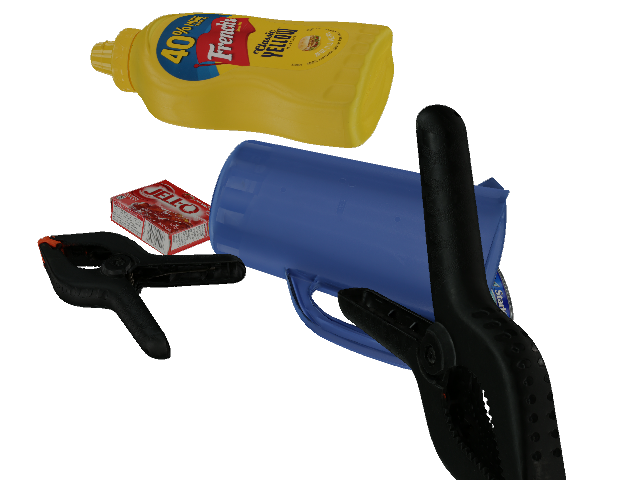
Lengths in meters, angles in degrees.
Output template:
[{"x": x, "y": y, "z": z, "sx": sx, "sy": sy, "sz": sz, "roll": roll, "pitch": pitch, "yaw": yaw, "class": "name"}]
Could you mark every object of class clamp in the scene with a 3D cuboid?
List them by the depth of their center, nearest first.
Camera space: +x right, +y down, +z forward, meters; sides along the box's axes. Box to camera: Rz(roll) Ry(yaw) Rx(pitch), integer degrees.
[{"x": 0.071, "y": 0.046, "z": 0.540, "sx": 0.036, "sy": 0.165, "sz": 0.210, "roll": -6, "pitch": 45, "yaw": -23, "class": "clamp"}, {"x": -0.148, "y": 0.027, "z": 0.860, "sx": 0.172, "sy": 0.039, "sz": 0.120, "roll": 26, "pitch": 39, "yaw": 28, "class": "clamp"}]

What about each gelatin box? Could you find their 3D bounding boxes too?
[{"x": -0.153, "y": -0.024, "z": 1.057, "sx": 0.089, "sy": 0.030, "sz": 0.073, "roll": 30, "pitch": 35, "yaw": 31, "class": "gelatin box"}]

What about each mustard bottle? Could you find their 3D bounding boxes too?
[{"x": -0.055, "y": -0.107, "z": 0.672, "sx": 0.192, "sy": 0.058, "sz": 0.096, "roll": 8, "pitch": 44, "yaw": 16, "class": "mustard bottle"}]

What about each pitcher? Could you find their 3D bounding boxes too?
[{"x": 0.030, "y": 0.002, "z": 0.907, "sx": 0.243, "sy": 0.145, "sz": 0.149, "roll": 15, "pitch": 19, "yaw": 12, "class": "pitcher"}]

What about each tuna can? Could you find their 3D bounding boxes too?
[{"x": 0.186, "y": 0.066, "z": 1.204, "sx": 0.033, "sy": 0.086, "sz": 0.086, "roll": -14, "pitch": 2, "yaw": -7, "class": "tuna can"}]
